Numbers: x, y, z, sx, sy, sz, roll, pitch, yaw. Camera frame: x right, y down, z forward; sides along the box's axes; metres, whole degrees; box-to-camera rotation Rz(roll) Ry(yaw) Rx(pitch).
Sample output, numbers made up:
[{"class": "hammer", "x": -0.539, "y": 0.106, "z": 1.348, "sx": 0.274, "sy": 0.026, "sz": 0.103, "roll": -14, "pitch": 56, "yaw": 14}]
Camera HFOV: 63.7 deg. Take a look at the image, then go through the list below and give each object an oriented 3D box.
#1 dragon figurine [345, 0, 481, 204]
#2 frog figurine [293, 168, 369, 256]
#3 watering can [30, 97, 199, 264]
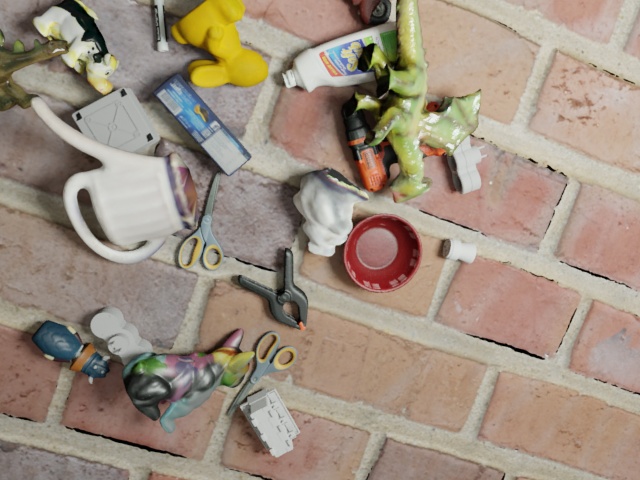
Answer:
[{"class": "dragon figurine", "x": 0.190, "y": -0.263, "z": 0.939, "sx": 0.242, "sy": 0.123, "sz": 0.407, "roll": 13, "pitch": 101, "yaw": -26}, {"class": "frog figurine", "x": 0.003, "y": -0.050, "z": 0.986, "sx": 0.138, "sy": 0.123, "sz": 0.158, "roll": 35, "pitch": 105, "yaw": 21}, {"class": "watering can", "x": -0.340, "y": -0.100, "z": 0.901, "sx": 0.225, "sy": 0.106, "sz": 0.339, "roll": -14, "pitch": 128, "yaw": -10}]
